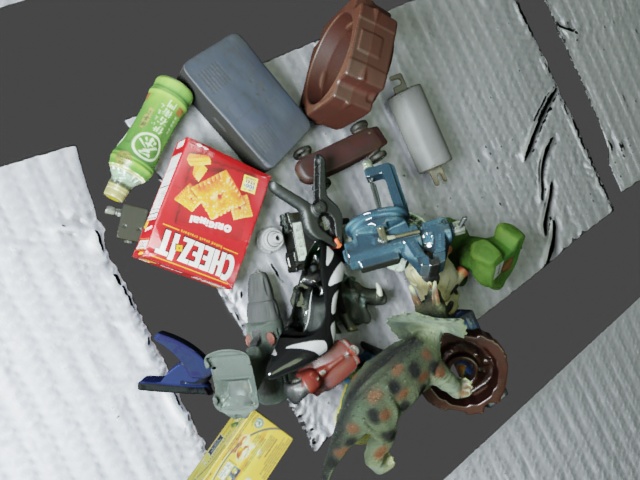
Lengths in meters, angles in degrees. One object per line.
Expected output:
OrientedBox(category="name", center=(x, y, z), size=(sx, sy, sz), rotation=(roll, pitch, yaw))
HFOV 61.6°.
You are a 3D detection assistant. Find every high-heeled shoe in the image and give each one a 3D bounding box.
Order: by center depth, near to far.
OrientedBox(category="high-heeled shoe", center=(-0.028, 0.106, 0.881), size=(0.249, 0.086, 0.145), rotation=(-38, 110, -49))

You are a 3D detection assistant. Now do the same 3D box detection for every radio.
OrientedBox(category="radio", center=(-0.133, -0.243, 0.967), size=(0.131, 0.073, 0.229), rotation=(-46, 105, -21))

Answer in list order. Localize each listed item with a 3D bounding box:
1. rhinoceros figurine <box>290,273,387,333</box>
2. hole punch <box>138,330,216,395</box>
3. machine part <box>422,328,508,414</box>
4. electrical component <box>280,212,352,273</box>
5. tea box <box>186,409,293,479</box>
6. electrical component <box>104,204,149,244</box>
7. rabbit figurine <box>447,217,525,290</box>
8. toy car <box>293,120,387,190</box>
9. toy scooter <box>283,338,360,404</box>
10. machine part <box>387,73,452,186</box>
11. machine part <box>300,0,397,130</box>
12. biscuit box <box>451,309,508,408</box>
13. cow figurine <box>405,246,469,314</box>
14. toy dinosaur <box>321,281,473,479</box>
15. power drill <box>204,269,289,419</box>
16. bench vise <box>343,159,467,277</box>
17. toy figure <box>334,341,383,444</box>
OrientedBox(category="rhinoceros figurine", center=(0.035, 0.119, 1.010), size=(0.190, 0.073, 0.112), rotation=(2, 74, -21))
OrientedBox(category="hole punch", center=(-0.220, 0.197, 0.861), size=(0.116, 0.142, 0.092), rotation=(11, 77, -10))
OrientedBox(category="machine part", center=(0.280, 0.253, 1.057), size=(0.179, 0.056, 0.179), rotation=(2, 100, 10))
OrientedBox(category="electrical component", center=(-0.002, -0.003, 1.008), size=(0.134, 0.058, 0.114), rotation=(-8, 90, -24))
OrientedBox(category="tea box", center=(-0.138, 0.374, 0.908), size=(0.098, 0.068, 0.169), rotation=(44, 69, -15))
OrientedBox(category="electrical component", center=(-0.313, -0.025, 0.895), size=(0.094, 0.021, 0.063), rotation=(15, 80, -22))
OrientedBox(category="rabbit figurine", center=(0.314, 0.017, 1.104), size=(0.121, 0.170, 0.158), rotation=(-38, 142, -20))
OrientedBox(category="toy car", center=(0.041, -0.163, 1.044), size=(0.202, 0.053, 0.089), rotation=(-29, 80, -22))
OrientedBox(category="toy scooter", center=(0.011, 0.210, 0.918), size=(0.135, 0.184, 0.075), rotation=(-35, 88, 5))
OrientedBox(category="machine part", center=(0.206, -0.228, 1.108), size=(0.079, 0.079, 0.243), rotation=(-26, 95, -23))
OrientedBox(category="machine part", center=(0.050, -0.315, 0.981), size=(0.087, 0.201, 0.201), rotation=(17, 79, -25))
OrientedBox(category="biscuit box", center=(0.315, 0.243, 1.119), size=(0.059, 0.063, 0.202), rotation=(-26, 95, -23))
OrientedBox(category="cow figurine", center=(0.225, 0.092, 1.049), size=(0.127, 0.086, 0.194), rotation=(-50, 135, -8))
OrientedBox(category="toy dinosaur", center=(0.113, 0.238, 0.876), size=(0.405, 0.131, 0.192), rotation=(-43, 118, -19))
OrientedBox(category="power drill", center=(-0.114, 0.178, 0.881), size=(0.086, 0.207, 0.231), rotation=(-8, 97, 9))
OrientedBox(category="bench vise", center=(0.137, -0.047, 0.968), size=(0.224, 0.128, 0.240), rotation=(-19, 67, 13))
OrientedBox(category="toy figure", center=(0.081, 0.285, 0.999), size=(0.082, 0.089, 0.180), rotation=(23, 79, -15))
